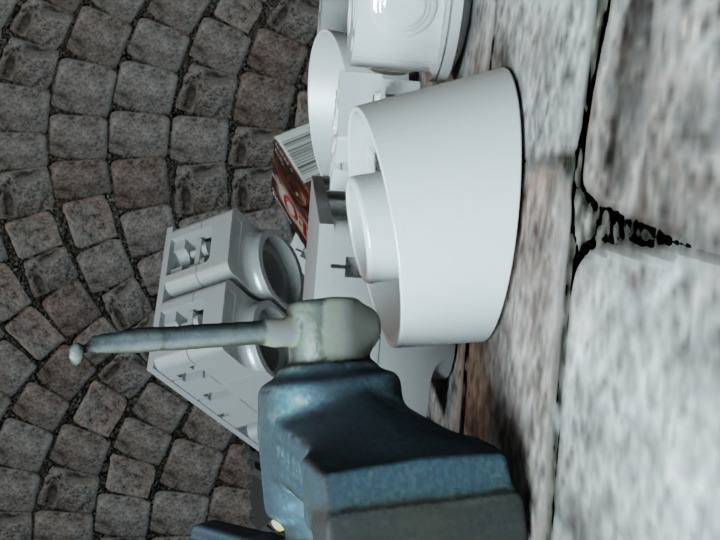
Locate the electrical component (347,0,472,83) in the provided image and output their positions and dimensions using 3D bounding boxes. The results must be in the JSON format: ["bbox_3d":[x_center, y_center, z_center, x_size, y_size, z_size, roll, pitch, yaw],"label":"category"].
[{"bbox_3d":[0.022,-0.129,0.498,0.080,0.051,0.080,-176,90,-85],"label":"electrical component"}]

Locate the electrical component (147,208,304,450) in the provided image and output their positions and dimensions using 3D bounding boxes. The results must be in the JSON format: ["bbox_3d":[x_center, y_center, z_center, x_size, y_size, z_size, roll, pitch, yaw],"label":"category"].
[{"bbox_3d":[-0.052,0.056,0.710,0.186,0.060,0.105,47,-146,-45],"label":"electrical component"}]

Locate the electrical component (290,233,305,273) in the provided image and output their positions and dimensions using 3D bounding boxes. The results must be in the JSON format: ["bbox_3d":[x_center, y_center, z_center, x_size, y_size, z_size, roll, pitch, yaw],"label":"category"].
[{"bbox_3d":[-0.054,0.037,0.943,0.105,0.060,0.186,-177,111,-85],"label":"electrical component"}]

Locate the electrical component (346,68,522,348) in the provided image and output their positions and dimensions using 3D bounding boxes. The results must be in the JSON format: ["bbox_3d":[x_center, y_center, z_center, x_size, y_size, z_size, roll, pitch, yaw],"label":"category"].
[{"bbox_3d":[0.030,-0.021,0.398,0.099,0.064,0.099,170,90,-82],"label":"electrical component"}]

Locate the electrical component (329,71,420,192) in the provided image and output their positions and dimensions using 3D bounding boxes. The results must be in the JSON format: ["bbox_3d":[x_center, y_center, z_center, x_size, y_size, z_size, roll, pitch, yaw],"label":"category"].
[{"bbox_3d":[0.016,-0.061,0.492,0.066,0.055,0.048,103,170,-62],"label":"electrical component"}]

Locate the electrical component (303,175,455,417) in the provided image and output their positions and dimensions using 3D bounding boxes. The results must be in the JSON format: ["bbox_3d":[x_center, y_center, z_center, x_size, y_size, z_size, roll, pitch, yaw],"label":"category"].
[{"bbox_3d":[0.006,0.009,0.528,0.150,0.062,0.089,-107,21,-77],"label":"electrical component"}]

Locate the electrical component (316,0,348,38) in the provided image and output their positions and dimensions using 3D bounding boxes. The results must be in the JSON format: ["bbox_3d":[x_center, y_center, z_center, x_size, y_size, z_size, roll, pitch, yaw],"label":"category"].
[{"bbox_3d":[-0.003,-0.167,0.792,0.078,0.057,0.113,-91,7,-47],"label":"electrical component"}]

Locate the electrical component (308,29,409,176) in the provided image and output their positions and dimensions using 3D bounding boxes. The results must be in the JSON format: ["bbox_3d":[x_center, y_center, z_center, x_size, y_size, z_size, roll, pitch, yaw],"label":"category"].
[{"bbox_3d":[-0.001,-0.099,0.673,0.099,0.064,0.099,-177,90,-86],"label":"electrical component"}]
